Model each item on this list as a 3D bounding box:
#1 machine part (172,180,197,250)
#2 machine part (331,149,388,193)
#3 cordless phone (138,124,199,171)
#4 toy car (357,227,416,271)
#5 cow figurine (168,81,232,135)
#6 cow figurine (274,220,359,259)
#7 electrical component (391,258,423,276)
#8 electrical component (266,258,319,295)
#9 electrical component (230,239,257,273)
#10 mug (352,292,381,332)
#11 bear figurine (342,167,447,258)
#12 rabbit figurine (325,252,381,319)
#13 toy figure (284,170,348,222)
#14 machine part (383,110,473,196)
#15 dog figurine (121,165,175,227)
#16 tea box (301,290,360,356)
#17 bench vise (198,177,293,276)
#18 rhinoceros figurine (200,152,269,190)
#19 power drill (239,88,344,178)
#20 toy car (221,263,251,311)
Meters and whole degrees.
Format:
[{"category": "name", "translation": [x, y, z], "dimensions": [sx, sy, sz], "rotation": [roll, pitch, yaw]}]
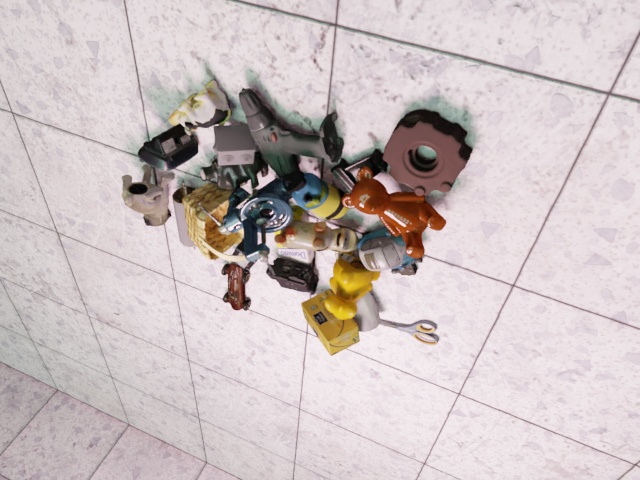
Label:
[{"category": "machine part", "translation": [-0.371, -0.063, 1.524], "dimensions": [0.079, 0.079, 0.243], "rotation": [19, 135, 14]}, {"category": "machine part", "translation": [0.090, -0.156, 1.199], "dimensions": [0.139, 0.039, 0.084], "rotation": [-19, 112, 43]}, {"category": "cordless phone", "translation": [-0.413, -0.217, 1.353], "dimensions": [0.184, 0.146, 0.088], "rotation": [-10, 115, 33]}, {"category": "toy car", "translation": [0.148, 0.026, 1.274], "dimensions": [0.162, 0.103, 0.109], "rotation": [-12, 107, 38]}, {"category": "cow figurine", "translation": [-0.281, -0.296, 1.267], "dimensions": [0.167, 0.068, 0.098], "rotation": [-18, 124, 41]}, {"category": "cow figurine", "translation": [-0.003, -0.004, 1.315], "dimensions": [0.195, 0.085, 0.127], "rotation": [6, 173, 10]}, {"category": "electrical component", "translation": [0.215, 0.063, 1.339], "dimensions": [0.094, 0.021, 0.063], "rotation": [-4, 127, 32]}, {"category": "electrical component", "translation": [-0.079, 0.099, 1.490], "dimensions": [0.134, 0.058, 0.114], "rotation": [13, 160, 19]}, {"category": "electrical component", "translation": [-0.209, 0.036, 1.543], "dimensions": [0.075, 0.048, 0.119], "rotation": [34, 137, -3]}, {"category": "mug", "translation": [0.108, 0.184, 1.482], "dimensions": [0.110, 0.081, 0.107], "rotation": [10, 124, 40]}, {"category": "bear figurine", "translation": [0.153, -0.064, 1.157], "dimensions": [0.196, 0.132, 0.120], "rotation": [23, 119, -21]}, {"category": "rabbit figurine", "translation": [0.075, 0.137, 1.373], "dimensions": [0.122, 0.162, 0.173], "rotation": [18, 120, 4]}, {"category": "toy figure", "translation": [-0.003, -0.100, 1.228], "dimensions": [0.089, 0.082, 0.180], "rotation": [-5, 156, 33]}, {"category": "machine part", "translation": [0.215, -0.174, 1.094], "dimensions": [0.180, 0.056, 0.179], "rotation": [16, 134, 18]}, {"category": "dog figurine", "translation": [-0.486, -0.089, 1.506], "dimensions": [0.121, 0.172, 0.190], "rotation": [30, 132, 19]}, {"category": "tea box", "translation": [0.028, 0.226, 1.485], "dimensions": [0.170, 0.098, 0.068], "rotation": [48, 156, 44]}, {"category": "bench vise", "translation": [-0.152, -0.036, 1.229], "dimensions": [0.224, 0.241, 0.128], "rotation": [-22, 137, 15]}, {"category": "rhinoceros figurine", "translation": [-0.220, -0.170, 1.339], "dimensions": [0.190, 0.073, 0.112], "rotation": [-8, 126, 35]}, {"category": "power drill", "translation": [-0.061, -0.234, 1.184], "dimensions": [0.208, 0.086, 0.231], "rotation": [0, 130, 25]}, {"category": "toy car", "translation": [-0.264, 0.152, 1.682], "dimensions": [0.089, 0.053, 0.202], "rotation": [23, 138, 15]}]
